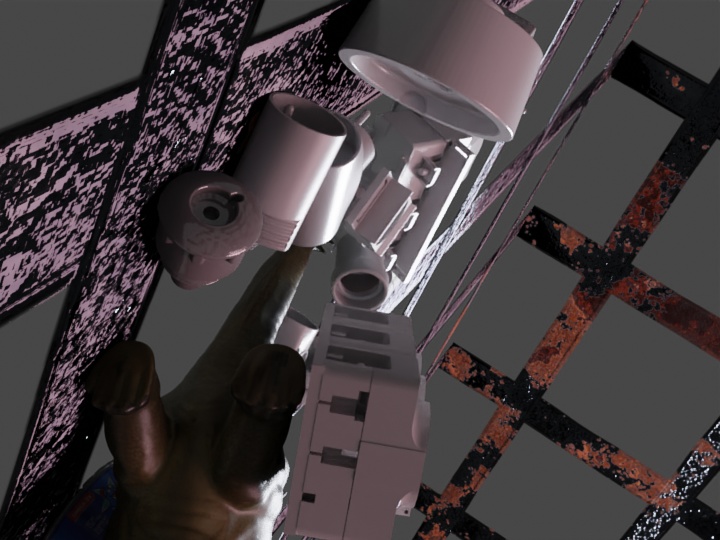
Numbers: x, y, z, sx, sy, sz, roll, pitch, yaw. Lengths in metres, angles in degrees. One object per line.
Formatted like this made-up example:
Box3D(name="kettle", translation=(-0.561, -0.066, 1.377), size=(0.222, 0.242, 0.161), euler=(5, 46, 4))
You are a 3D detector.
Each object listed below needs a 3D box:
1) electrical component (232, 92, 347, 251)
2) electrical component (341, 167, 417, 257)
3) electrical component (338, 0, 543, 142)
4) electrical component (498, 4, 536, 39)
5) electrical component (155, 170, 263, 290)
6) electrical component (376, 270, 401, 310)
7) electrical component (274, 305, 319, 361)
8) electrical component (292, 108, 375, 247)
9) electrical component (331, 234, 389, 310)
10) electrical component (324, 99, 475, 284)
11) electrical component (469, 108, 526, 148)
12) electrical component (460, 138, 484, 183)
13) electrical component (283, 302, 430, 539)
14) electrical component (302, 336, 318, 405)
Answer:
Box3D(name="electrical component", translation=(-0.043, -0.046, 0.556), size=(0.081, 0.043, 0.043), euler=(-62, 170, 24))
Box3D(name="electrical component", translation=(-0.001, -0.047, 0.701), size=(0.042, 0.064, 0.081), euler=(-53, 170, -4))
Box3D(name="electrical component", translation=(0.049, -0.123, 0.596), size=(0.060, 0.108, 0.108), euler=(-63, 171, -1))
Box3D(name="electrical component", translation=(0.097, -0.161, 0.835), size=(0.061, 0.061, 0.096), euler=(-53, 170, -23))
Box3D(name="electrical component", translation=(-0.075, -0.013, 0.505), size=(0.048, 0.048, 0.062), euler=(-50, 175, -37))
Box3D(name="electrical component", translation=(0.006, -0.006, 0.906), size=(0.073, 0.052, 0.138), euler=(-51, 169, -31))
Box3D(name="electrical component", translation=(-0.064, 0.064, 0.803), size=(0.077, 0.044, 0.079), euler=(-58, 171, 6))
Box3D(name="electrical component", translation=(-0.018, -0.064, 0.627), size=(0.079, 0.043, 0.077), euler=(-51, 169, -32))
Box3D(name="electrical component", translation=(0.000, 0.000, 0.750), size=(0.046, 0.040, 0.040), euler=(-90, -160, -50))
Box3D(name="electrical component", translation=(0.023, -0.058, 0.785), size=(0.063, 0.078, 0.121), euler=(-15, 142, -43))
Box3D(name="electrical component", translation=(0.102, -0.134, 0.906), size=(0.077, 0.079, 0.044), euler=(-54, 141, -17))
Box3D(name="electrical component", translation=(0.094, -0.127, 0.989), size=(0.079, 0.043, 0.077), euler=(-54, 170, -22))
Box3D(name="electrical component", translation=(0.001, 0.080, 0.594), size=(0.150, 0.062, 0.089), euler=(-85, -175, -80))
Box3D(name="electrical component", translation=(-0.046, 0.094, 0.994), size=(0.045, 0.045, 0.055), euler=(-50, 169, -37))
